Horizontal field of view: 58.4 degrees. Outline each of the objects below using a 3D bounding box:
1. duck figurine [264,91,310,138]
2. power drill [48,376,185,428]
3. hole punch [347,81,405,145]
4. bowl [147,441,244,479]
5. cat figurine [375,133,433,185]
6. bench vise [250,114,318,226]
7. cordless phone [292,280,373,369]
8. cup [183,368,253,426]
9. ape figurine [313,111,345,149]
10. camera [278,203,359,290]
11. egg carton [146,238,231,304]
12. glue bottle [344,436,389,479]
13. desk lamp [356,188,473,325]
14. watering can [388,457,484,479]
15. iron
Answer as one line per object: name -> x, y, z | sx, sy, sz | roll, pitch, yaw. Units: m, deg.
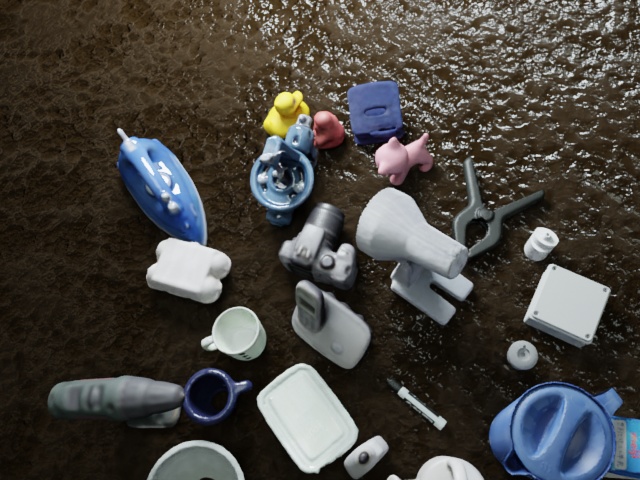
duck figurine -> -0.072, -0.264, 1.172 | 0.104, 0.086, 0.077 | -37, 70, -8
power drill -> -0.303, 0.264, 0.934 | 0.229, 0.208, 0.075 | -3, 69, 5
hole punch -> 0.113, -0.254, 1.147 | 0.108, 0.091, 0.101 | -9, 69, 3
bowl -> -0.195, 0.417, 0.938 | 0.167, 0.075, 0.167 | -2, 70, 5
cat figurine -> 0.156, -0.162, 1.095 | 0.128, 0.118, 0.067 | -30, 69, -6
bench vise -> -0.073, -0.153, 1.059 | 0.121, 0.220, 0.207 | -2, 69, 5
cordless phone -> 0.017, 0.137, 0.962 | 0.147, 0.185, 0.094 | 32, 76, 16
cup -> -0.165, 0.267, 0.980 | 0.117, 0.095, 0.091 | -17, 69, -1
ape figurine -> 0.011, -0.227, 1.147 | 0.076, 0.092, 0.078 | 25, 74, 14
camera -> 0.010, 0.004, 1.057 | 0.143, 0.101, 0.137 | 19, 73, 12
egg carton -> -0.246, 0.057, 1.079 | 0.150, 0.069, 0.107 | 13, 72, 10
glue bottle -> 0.071, 0.337, 0.889 | 0.078, 0.173, 0.037 | -39, 71, -9
desk lamp -> 0.167, 0.026, 0.973 | 0.203, 0.214, 0.118 | 35, 77, 17
watering can -> 0.189, 0.378, 0.851 | 0.173, 0.194, 0.101 | -19, 69, -1
iron -> -0.307, -0.102, 1.106 | 0.119, 0.141, 0.258 | -37, 70, -8
